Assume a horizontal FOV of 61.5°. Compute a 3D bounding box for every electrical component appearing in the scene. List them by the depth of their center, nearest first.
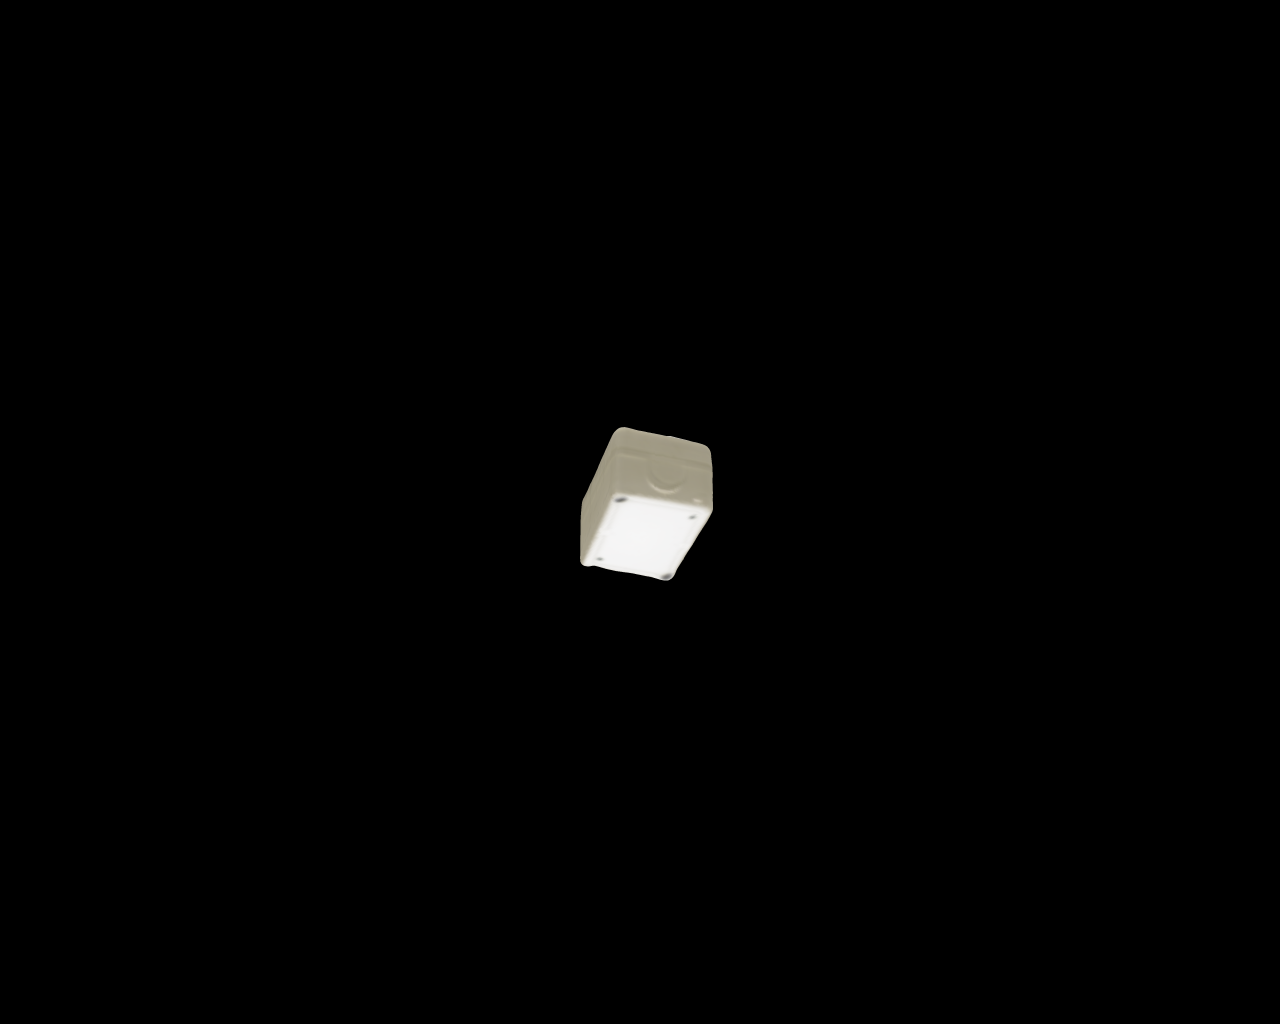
[{"bbox_3d":[0.001,-0.003,0.650,0.062,0.061,0.096,11,-39,-14],"label":"electrical component"}]
